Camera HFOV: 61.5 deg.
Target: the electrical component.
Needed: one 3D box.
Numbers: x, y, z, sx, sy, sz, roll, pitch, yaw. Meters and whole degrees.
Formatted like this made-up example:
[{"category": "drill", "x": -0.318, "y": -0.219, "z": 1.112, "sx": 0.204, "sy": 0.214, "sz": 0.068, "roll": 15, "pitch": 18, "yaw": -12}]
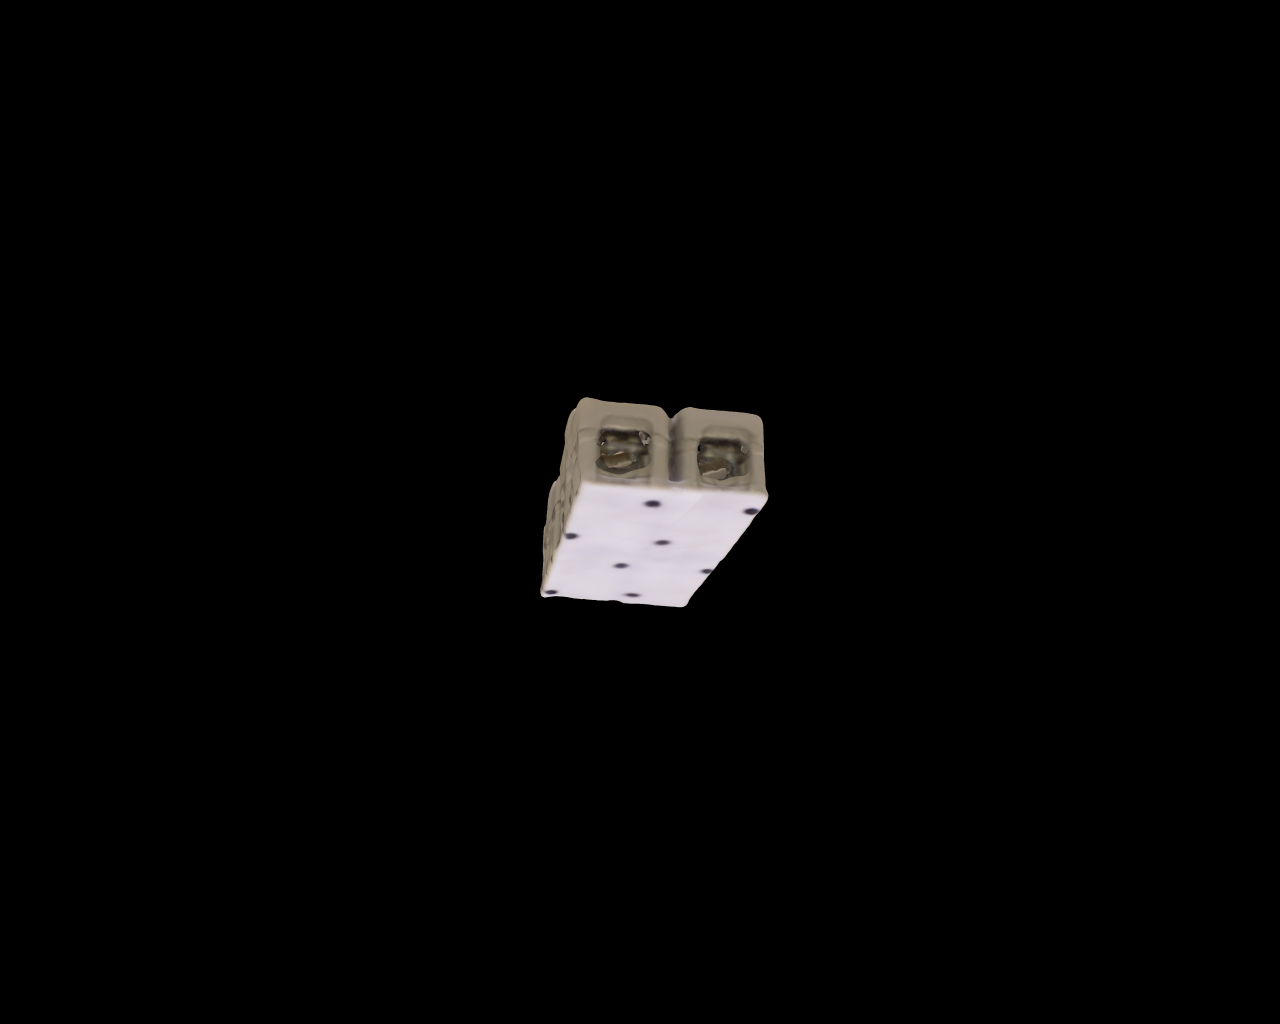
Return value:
[{"category": "electrical component", "x": 0.001, "y": -0.003, "z": 0.650, "sx": 0.105, "sy": 0.060, "sz": 0.186, "roll": 5, "pitch": -24, "yaw": -10}]
